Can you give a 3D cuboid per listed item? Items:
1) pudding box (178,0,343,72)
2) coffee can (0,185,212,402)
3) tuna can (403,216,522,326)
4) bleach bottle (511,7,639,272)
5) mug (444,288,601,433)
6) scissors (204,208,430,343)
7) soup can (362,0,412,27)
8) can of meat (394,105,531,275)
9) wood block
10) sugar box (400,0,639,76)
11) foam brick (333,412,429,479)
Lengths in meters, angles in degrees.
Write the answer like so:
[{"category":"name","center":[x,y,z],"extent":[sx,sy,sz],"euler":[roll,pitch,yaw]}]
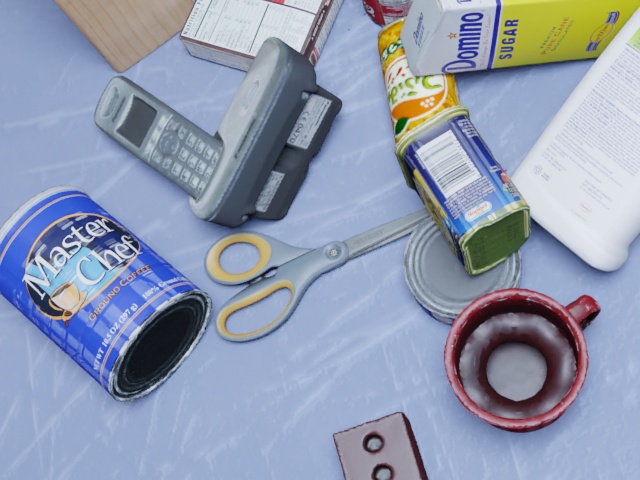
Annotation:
[{"category":"pudding box","center":[-0.048,-0.184,0.881],"extent":[0.114,0.039,0.090],"euler":[19,80,19]},{"category":"coffee can","center":[-0.167,0.039,0.804],"extent":[0.140,0.102,0.103],"euler":[37,84,20]},{"category":"tuna can","center":[0.105,0.020,0.786],"extent":[0.086,0.033,0.086],"euler":[-4,73,11]},{"category":"bleach bottle","center":[0.239,-0.105,0.726],"extent":[0.103,0.068,0.251],"euler":[43,111,21]},{"category":"mug","center":[0.144,0.080,0.733],"extent":[0.117,0.081,0.093],"euler":[-41,69,-2]},{"category":"scissors","center":[-0.005,0.001,0.826],"extent":[0.202,0.016,0.096],"euler":[-37,69,-1]},{"category":"soup can","center":[0.058,-0.216,0.833],"extent":[0.068,0.102,0.068],"euler":[-3,74,11]},{"category":"can of meat","center":[0.100,-0.031,0.730],"extent":[0.057,0.102,0.084],"euler":[-31,69,2]},{"category":"wood block","center":[-0.182,-0.229,0.835],"extent":[0.090,0.206,0.091],"euler":[-36,70,0]},{"category":"sugar box","center":[0.154,-0.164,0.772],"extent":[0.176,0.093,0.048],"euler":[-10,70,-12]},{"category":"foam brick","center":[0.047,0.166,0.745],"extent":[0.053,0.051,0.078],"euler":[-20,70,6]}]
